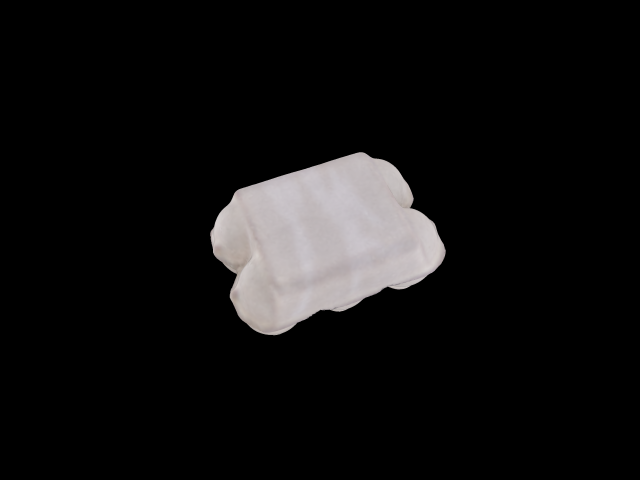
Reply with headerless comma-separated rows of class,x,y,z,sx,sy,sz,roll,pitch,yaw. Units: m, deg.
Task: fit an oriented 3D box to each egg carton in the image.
egg carton,0.004,0.001,0.400,0.150,0.069,0.107,-20,59,-12
